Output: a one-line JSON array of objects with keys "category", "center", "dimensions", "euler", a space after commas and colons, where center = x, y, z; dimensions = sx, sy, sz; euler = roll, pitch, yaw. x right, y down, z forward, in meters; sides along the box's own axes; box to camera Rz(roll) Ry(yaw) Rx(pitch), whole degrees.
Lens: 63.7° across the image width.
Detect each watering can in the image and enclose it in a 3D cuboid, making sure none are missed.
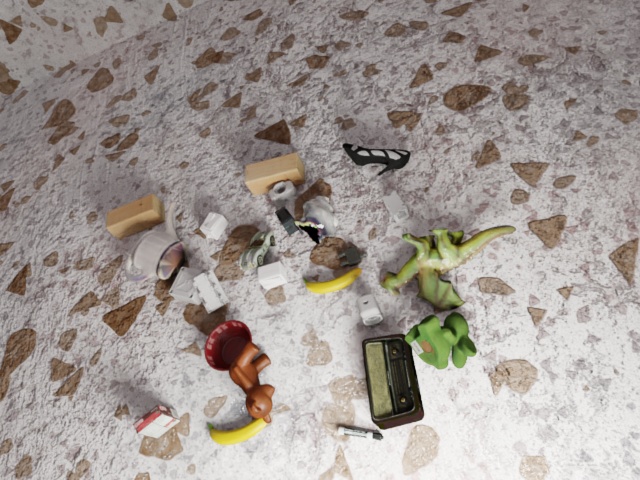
[{"category": "watering can", "center": [-0.577, 0.013, 1.899], "dimensions": [0.225, 0.102, 0.353], "euler": [18, 66, 29]}]

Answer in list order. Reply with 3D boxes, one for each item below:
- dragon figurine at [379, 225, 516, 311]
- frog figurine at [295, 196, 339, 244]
[{"category": "dragon figurine", "center": [0.369, 0.085, 1.506], "dimensions": [0.409, 0.121, 0.246], "euler": [-7, 72, 20]}, {"category": "frog figurine", "center": [0.005, -0.088, 1.740], "dimensions": [0.137, 0.120, 0.162], "euler": [31, 59, 0]}]
